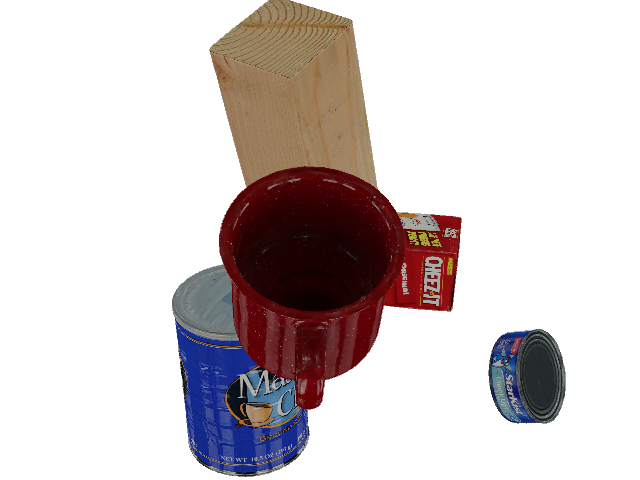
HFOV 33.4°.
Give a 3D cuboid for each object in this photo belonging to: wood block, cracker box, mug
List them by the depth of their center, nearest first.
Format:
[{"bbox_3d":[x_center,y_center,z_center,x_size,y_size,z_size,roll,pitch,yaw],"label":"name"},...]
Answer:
[{"bbox_3d":[-0.005,0.032,0.554,0.093,0.117,0.081,-1,-34,-4],"label":"mug"},{"bbox_3d":[-0.017,-0.099,0.954,0.091,0.206,0.090,24,55,31],"label":"wood block"},{"bbox_3d":[0.041,0.017,1.148,0.214,0.072,0.164,5,15,8],"label":"cracker box"}]

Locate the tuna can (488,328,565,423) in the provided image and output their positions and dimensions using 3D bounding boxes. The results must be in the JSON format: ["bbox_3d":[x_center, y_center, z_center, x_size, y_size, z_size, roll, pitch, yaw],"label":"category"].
[{"bbox_3d":[0.190,0.125,0.981,0.034,0.086,0.085,-9,-6,40],"label":"tuna can"}]

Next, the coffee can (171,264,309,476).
[{"bbox_3d":[-0.062,0.103,0.862,0.103,0.140,0.103,-1,30,1],"label":"coffee can"}]
